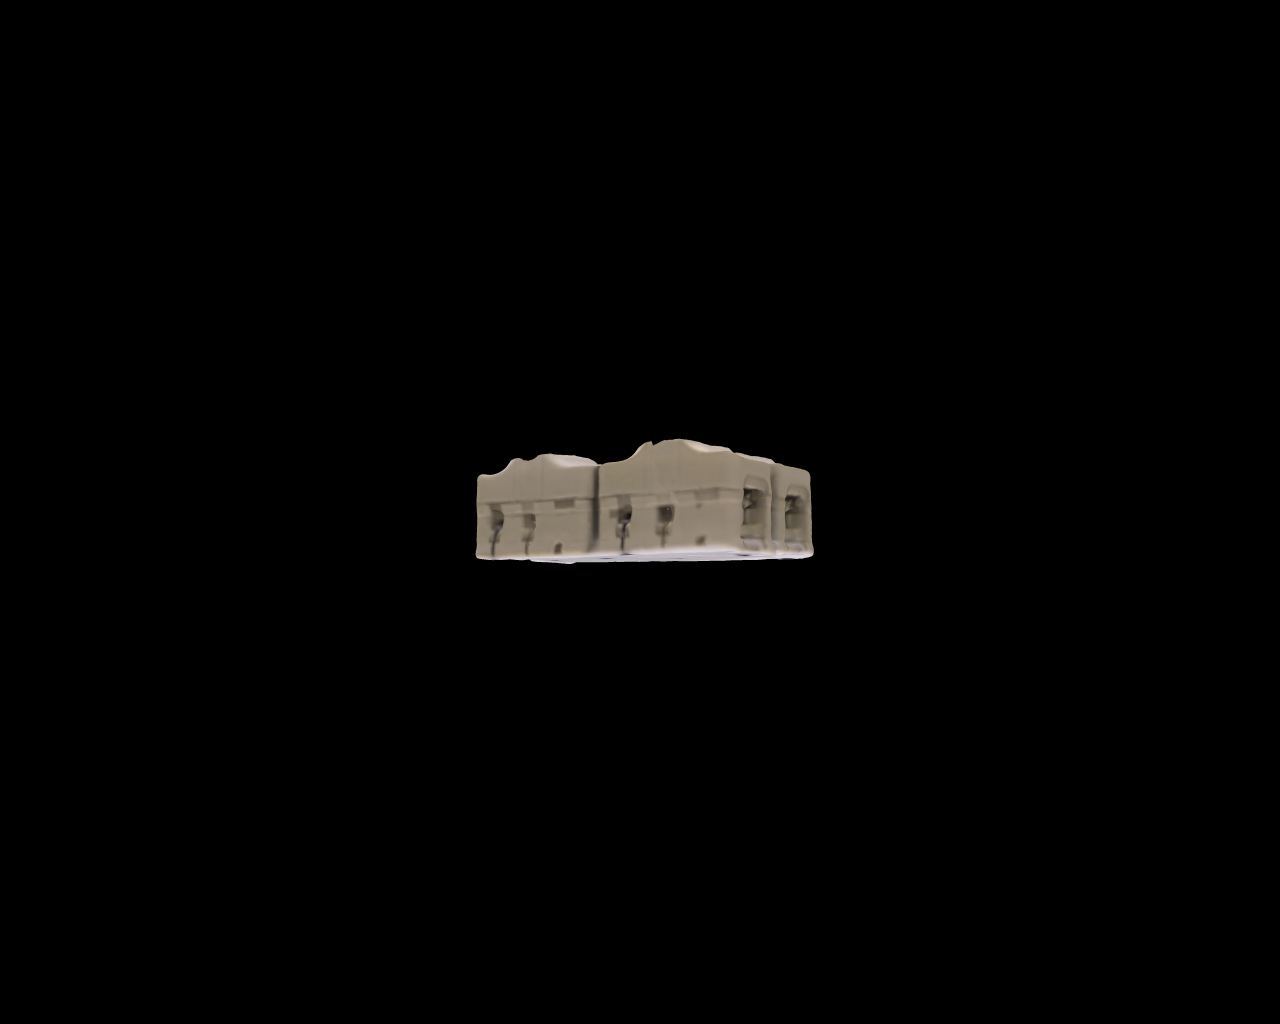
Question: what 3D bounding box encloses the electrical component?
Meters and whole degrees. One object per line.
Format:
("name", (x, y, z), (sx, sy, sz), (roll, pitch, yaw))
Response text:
("electrical component", (0.001, -0.003, 0.650), (0.186, 0.060, 0.105), (-3, -6, 33))
